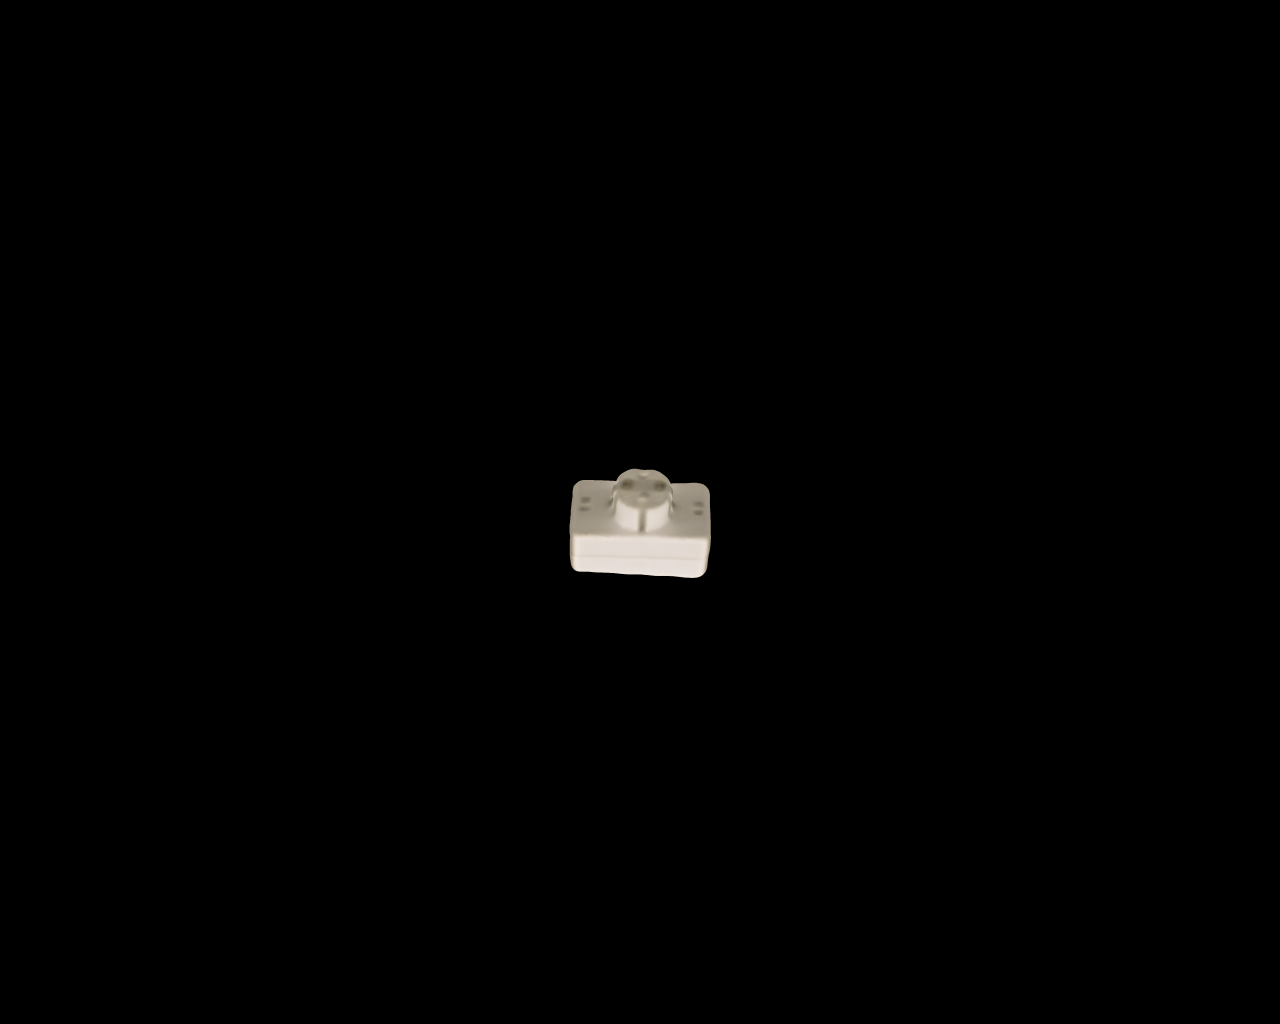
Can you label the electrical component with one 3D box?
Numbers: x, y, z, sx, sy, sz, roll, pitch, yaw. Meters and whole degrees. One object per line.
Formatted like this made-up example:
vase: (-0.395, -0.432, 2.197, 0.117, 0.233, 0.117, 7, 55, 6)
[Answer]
electrical component: (0.001, -0.003, 0.650, 0.083, 0.047, 0.075, 2, -43, -2)
